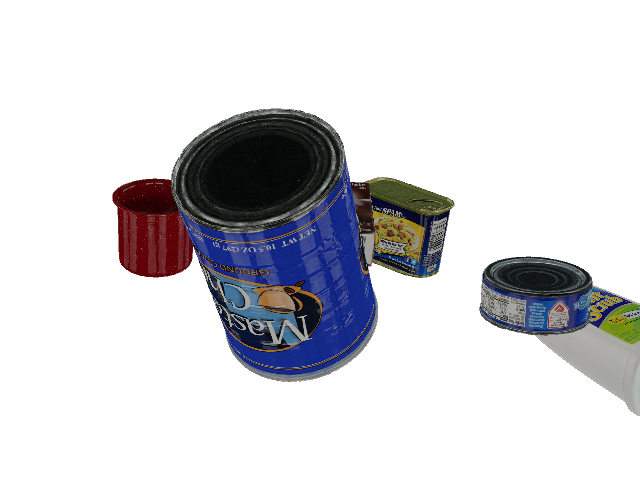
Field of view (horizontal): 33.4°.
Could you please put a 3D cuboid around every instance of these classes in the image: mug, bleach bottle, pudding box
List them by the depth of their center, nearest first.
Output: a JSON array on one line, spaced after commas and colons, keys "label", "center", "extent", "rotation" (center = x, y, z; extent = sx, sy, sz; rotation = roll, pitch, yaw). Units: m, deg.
[{"label": "pudding box", "center": [-0.012, -0.017, 0.903], "extent": [0.113, 0.039, 0.090], "rotation": [4, 32, -4]}, {"label": "bleach bottle", "center": [0.255, 0.082, 1.044], "extent": [0.102, 0.068, 0.251], "rotation": [-16, 24, -25]}, {"label": "mug", "center": [-0.187, -0.017, 1.179], "extent": [0.093, 0.081, 0.117], "rotation": [-13, 32, -30]}]

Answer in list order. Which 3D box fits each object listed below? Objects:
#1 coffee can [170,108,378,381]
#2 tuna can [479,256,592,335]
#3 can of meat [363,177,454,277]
[{"label": "coffee can", "center": [-0.024, 0.005, 0.658], "extent": [0.103, 0.102, 0.140], "rotation": [0, -43, 14]}, {"label": "tuna can", "center": [0.168, 0.042, 0.832], "extent": [0.086, 0.034, 0.086], "rotation": [0, 19, 0]}, {"label": "can of meat", "center": [0.091, -0.014, 1.185], "extent": [0.102, 0.084, 0.057], "rotation": [22, 26, 31]}]
